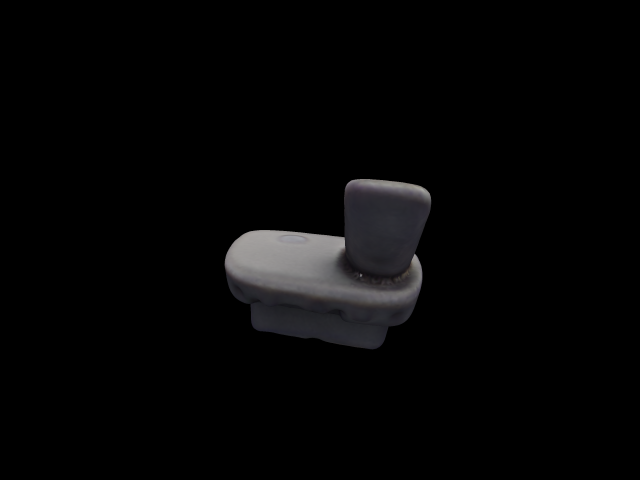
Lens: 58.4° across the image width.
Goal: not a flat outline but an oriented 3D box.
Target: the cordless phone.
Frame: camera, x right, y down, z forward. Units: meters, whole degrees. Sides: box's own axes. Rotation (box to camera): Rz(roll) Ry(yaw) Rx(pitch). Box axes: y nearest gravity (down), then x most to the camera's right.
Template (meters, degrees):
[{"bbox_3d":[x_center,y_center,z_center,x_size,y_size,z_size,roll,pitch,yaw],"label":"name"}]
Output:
[{"bbox_3d":[0.004,0.001,0.400,0.147,0.185,0.094,4,62,3],"label":"cordless phone"}]
